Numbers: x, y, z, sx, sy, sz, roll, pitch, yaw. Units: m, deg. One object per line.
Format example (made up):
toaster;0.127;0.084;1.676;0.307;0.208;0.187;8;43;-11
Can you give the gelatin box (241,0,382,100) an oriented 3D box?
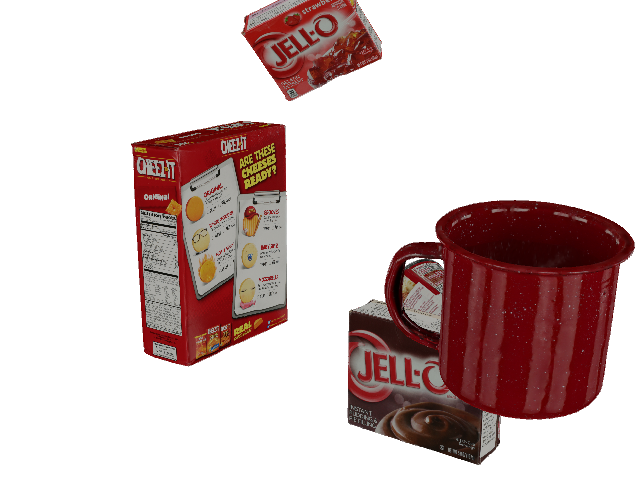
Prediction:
gelatin box;-0.006;-0.160;0.844;0.089;0.073;0.030;-22;37;20

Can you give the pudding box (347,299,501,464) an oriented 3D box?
pudding box;0.073;0.098;0.759;0.114;0.090;0.039;11;21;32

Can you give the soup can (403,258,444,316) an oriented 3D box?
soup can;0.116;0.069;0.978;0.068;0.068;0.102;0;26;-35

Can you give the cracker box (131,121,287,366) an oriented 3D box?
cracker box;-0.107;-0.002;1.066;0.072;0.214;0.163;9;17;34

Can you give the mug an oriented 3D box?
mug;0.088;0.032;0.524;0.117;0.081;0.093;6;22;13
